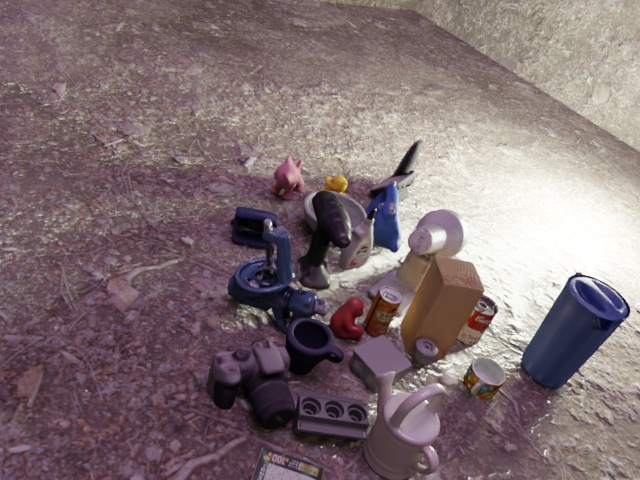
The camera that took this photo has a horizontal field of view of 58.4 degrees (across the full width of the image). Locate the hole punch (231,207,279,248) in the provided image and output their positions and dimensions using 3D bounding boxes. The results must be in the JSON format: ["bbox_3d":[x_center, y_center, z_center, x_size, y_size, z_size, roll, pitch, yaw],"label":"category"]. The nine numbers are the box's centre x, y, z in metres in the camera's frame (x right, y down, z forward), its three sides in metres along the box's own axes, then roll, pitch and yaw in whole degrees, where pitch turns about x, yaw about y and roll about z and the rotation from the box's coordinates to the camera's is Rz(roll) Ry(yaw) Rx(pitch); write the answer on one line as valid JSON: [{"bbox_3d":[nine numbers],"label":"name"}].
[{"bbox_3d":[-0.154,-0.046,1.357,0.109,0.091,0.101,11,37,-11],"label":"hole punch"}]

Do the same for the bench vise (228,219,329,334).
[{"bbox_3d":[-0.071,0.067,1.138,0.207,0.220,0.121,16,36,-4],"label":"bench vise"}]

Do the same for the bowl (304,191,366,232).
[{"bbox_3d":[0.031,-0.050,1.460,0.167,0.075,0.167,13,36,-9],"label":"bowl"}]

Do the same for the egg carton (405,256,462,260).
[{"bbox_3d":[0.289,0.067,1.430,0.150,0.069,0.107,32,38,17],"label":"egg carton"}]

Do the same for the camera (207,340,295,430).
[{"bbox_3d":[-0.105,0.249,0.985,0.143,0.101,0.136,-3,41,-28],"label":"camera"}]

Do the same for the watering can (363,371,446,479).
[{"bbox_3d":[0.142,0.299,0.953,0.172,0.194,0.101,37,40,23],"label":"watering can"}]

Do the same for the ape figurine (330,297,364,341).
[{"bbox_3d":[0.064,0.158,1.189,0.076,0.092,0.078,14,36,-7],"label":"ape figurine"}]

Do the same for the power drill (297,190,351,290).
[{"bbox_3d":[0.012,0.005,1.266,0.076,0.208,0.229,7,38,-16],"label":"power drill"}]

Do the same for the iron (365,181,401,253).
[{"bbox_3d":[0.175,-0.083,1.513,0.118,0.141,0.258,17,36,-3],"label":"iron"}]

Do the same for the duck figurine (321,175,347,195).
[{"bbox_3d":[0.050,-0.133,1.568,0.104,0.086,0.078,32,38,17],"label":"duck figurine"}]

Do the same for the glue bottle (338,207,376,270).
[{"bbox_3d":[0.100,-0.006,1.350,0.078,0.173,0.037,-16,48,-38],"label":"glue bottle"}]

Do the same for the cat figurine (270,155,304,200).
[{"bbox_3d":[-0.081,-0.175,1.535,0.067,0.118,0.128,28,37,12],"label":"cat figurine"}]

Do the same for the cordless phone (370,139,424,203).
[{"bbox_3d":[0.230,-0.203,1.657,0.094,0.185,0.148,31,38,16],"label":"cordless phone"}]

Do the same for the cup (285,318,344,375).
[{"bbox_3d":[-0.016,0.214,1.077,0.117,0.095,0.092,27,37,11],"label":"cup"}]

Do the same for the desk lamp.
[{"bbox_3d":[0.232,0.042,1.314,0.117,0.213,0.204,35,39,21],"label":"desk lamp"}]
